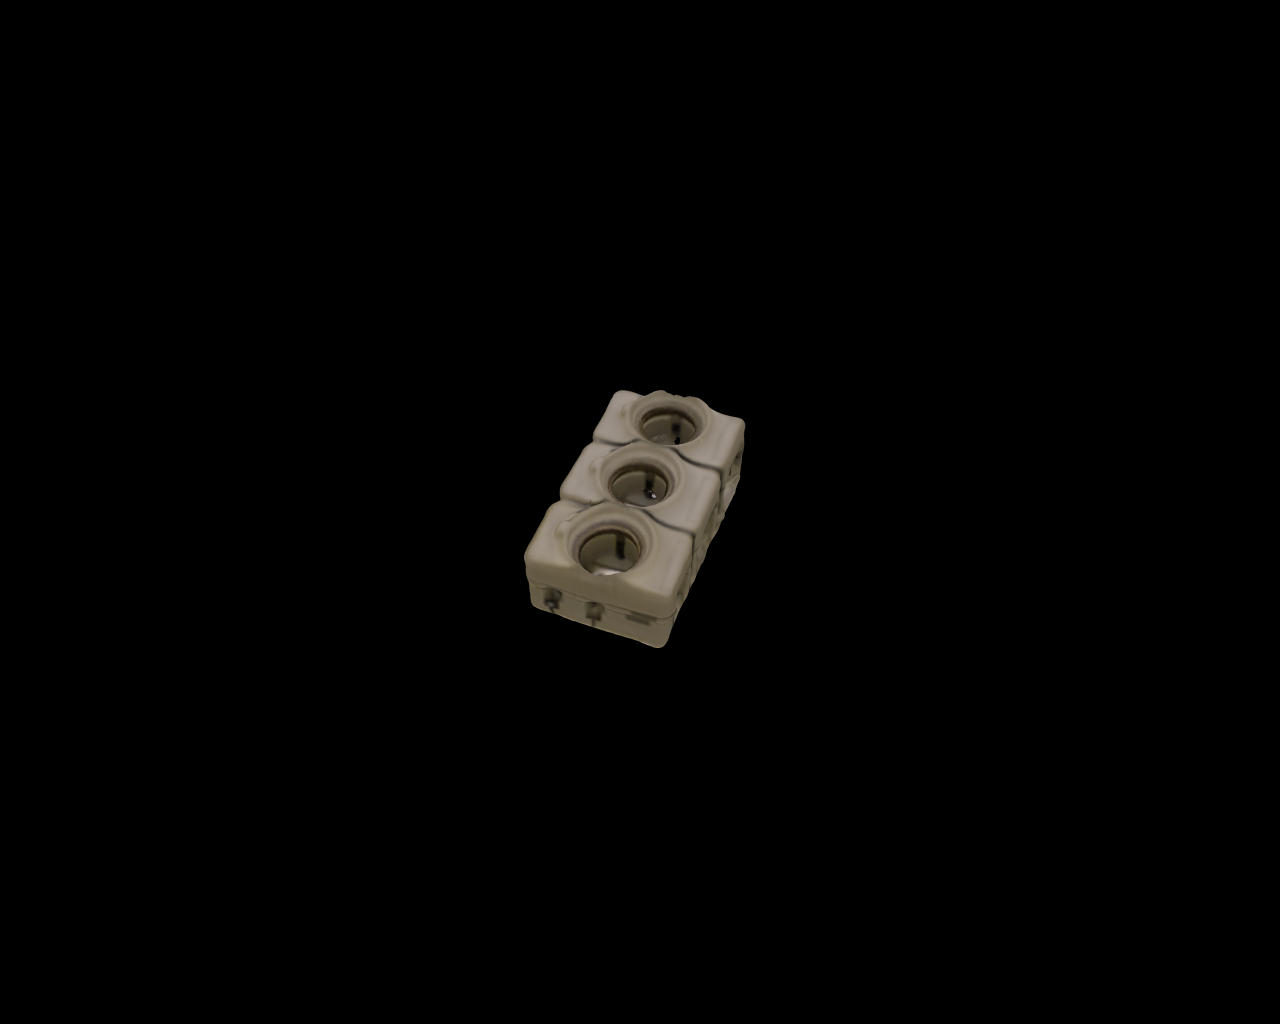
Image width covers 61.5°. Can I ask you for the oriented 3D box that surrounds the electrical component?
[{"bbox_3d":[0.001,-0.003,0.650,0.089,0.150,0.061,16,-39,13],"label":"electrical component"}]
